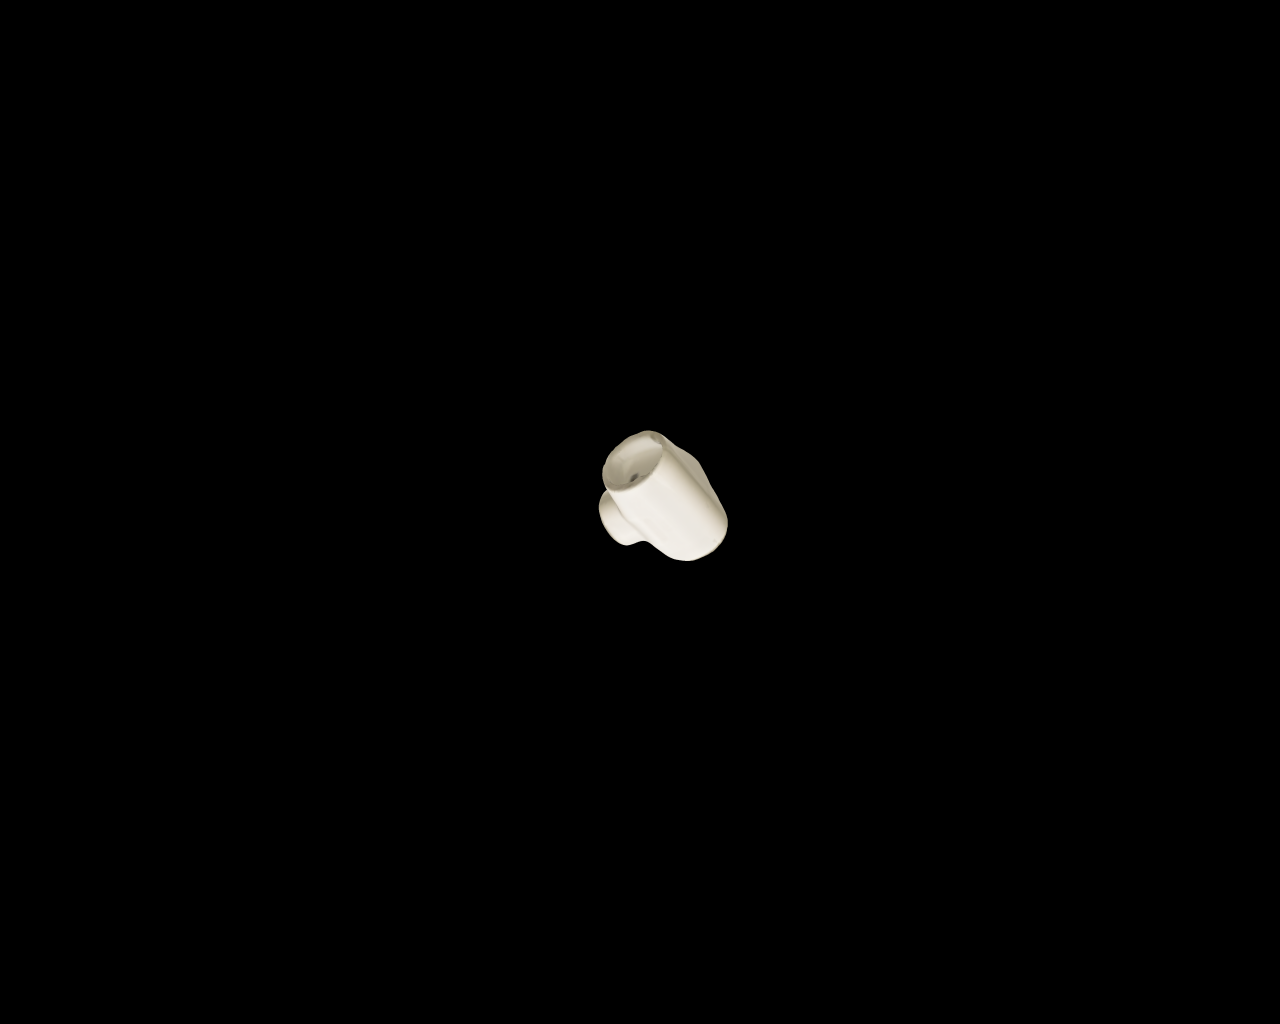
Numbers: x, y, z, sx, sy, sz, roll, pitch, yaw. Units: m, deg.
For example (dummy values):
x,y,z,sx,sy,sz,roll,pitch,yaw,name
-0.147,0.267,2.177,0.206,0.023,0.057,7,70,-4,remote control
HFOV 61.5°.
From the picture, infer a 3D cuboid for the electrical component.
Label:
x,y,z,sx,sy,sz,roll,pitch,yaw,name
0.001,-0.003,0.650,0.079,0.043,0.077,-22,-45,24,electrical component
